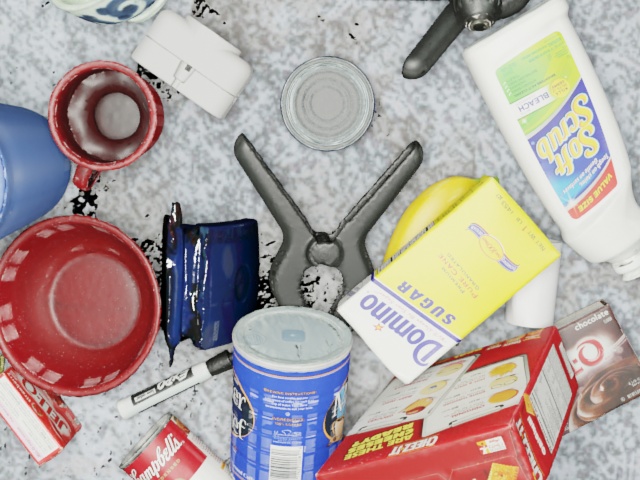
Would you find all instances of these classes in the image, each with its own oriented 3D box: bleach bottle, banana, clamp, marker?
[{"bbox_3d":[0.227,-0.081,0.940,0.102,0.068,0.251,-30,97,9],"label":"bleach bottle"},{"bbox_3d":[0.092,0.020,0.967,0.069,0.037,0.198,26,97,-1],"label":"banana"},{"bbox_3d":[-0.006,0.001,0.953,0.164,0.036,0.210,9,107,-3],"label":"clamp"},{"bbox_3d":[-0.132,0.134,0.996,0.121,0.020,0.020,-26,95,4],"label":"marker"},{"bbox_3d":[0.123,-0.204,0.919,0.171,0.039,0.120,-18,66,4],"label":"clamp"}]

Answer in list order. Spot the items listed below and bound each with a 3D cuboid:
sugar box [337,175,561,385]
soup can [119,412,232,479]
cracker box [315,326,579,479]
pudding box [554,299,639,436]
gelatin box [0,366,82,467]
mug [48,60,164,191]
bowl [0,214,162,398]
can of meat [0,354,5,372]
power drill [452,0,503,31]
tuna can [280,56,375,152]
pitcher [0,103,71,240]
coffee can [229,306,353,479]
[{"bbox_3d":[0.109,0.035,0.923,0.176,0.048,0.093,-42,93,5],"label":"sugar box"},{"bbox_3d":[-0.125,0.217,0.982,0.102,0.068,0.068,44,96,-5],"label":"soup can"},{"bbox_3d":[0.113,0.156,0.873,0.164,0.213,0.072,-21,97,25],"label":"cracker box"},{"bbox_3d":[0.231,0.119,0.974,0.113,0.039,0.090,-29,95,5],"label":"pudding box"},{"bbox_3d":[-0.261,0.154,0.975,0.030,0.073,0.089,-36,94,5],"label":"gelatin box"},{"bbox_3d":[-0.187,-0.098,0.939,0.093,0.081,0.117,21,97,-1],"label":"mug"},{"bbox_3d":[-0.213,0.058,0.964,0.162,0.055,0.162,0,92,10],"label":"bowl"},{"bbox_3d":[-0.348,0.146,0.985,0.084,0.057,0.102,14,96,2],"label":"can of meat"},{"bbox_3d":[0.060,-0.252,0.897,0.187,0.057,0.184,-1,65,2],"label":"power drill"},{"bbox_3d":[0.007,-0.122,0.955,0.086,0.033,0.086,0,97,2],"label":"tuna can"},{"bbox_3d":[-0.289,-0.046,0.867,0.149,0.243,0.145,-20,96,4],"label":"pitcher"},{"bbox_3d":[-0.027,0.143,0.933,0.103,0.102,0.140,4,114,1],"label":"coffee can"}]
